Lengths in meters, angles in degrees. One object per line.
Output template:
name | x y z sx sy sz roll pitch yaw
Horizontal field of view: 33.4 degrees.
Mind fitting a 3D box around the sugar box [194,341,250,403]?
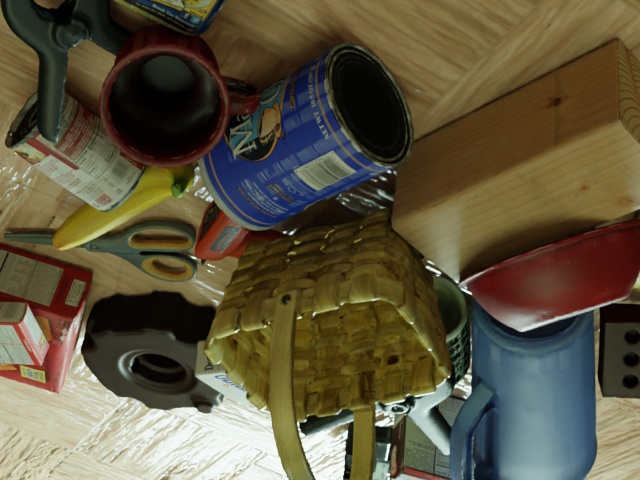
sugar box | -0.029 0.125 1.076 0.176 0.048 0.093 -13 147 25

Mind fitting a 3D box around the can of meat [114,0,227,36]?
can of meat | -0.103 -0.199 0.746 0.102 0.057 0.084 25 141 -18

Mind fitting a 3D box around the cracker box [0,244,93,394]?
cracker box | -0.362 0.073 1.136 0.213 0.072 0.164 18 140 -8

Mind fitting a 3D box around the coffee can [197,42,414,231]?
coffee can | -0.012 -0.079 0.837 0.141 0.102 0.102 -24 130 36

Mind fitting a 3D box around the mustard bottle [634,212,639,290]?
mustard bottle | 0.361 0.021 0.910 0.191 0.058 0.096 12 144 -2

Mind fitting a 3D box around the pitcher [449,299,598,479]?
pitcher | 0.199 0.142 1.036 0.145 0.149 0.243 0 138 12

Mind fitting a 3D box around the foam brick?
foam brick | 0.291 0.104 1.008 0.053 0.051 0.078 0 105 10

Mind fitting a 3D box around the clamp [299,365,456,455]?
clamp | 0.064 0.148 1.025 0.164 0.036 0.210 4 144 -1

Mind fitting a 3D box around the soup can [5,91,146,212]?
soup can | -0.207 -0.078 0.913 0.069 0.068 0.102 -26 130 37

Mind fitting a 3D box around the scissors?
scissors | -0.210 0.014 1.071 0.202 0.016 0.096 -6 138 21

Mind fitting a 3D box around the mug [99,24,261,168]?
mug | -0.102 -0.111 0.794 0.117 0.081 0.093 1 117 -8

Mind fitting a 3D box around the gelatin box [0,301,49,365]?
gelatin box | -0.326 0.092 1.070 0.089 0.030 0.073 2 139 10

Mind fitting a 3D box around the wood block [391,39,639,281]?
wood block | 0.165 -0.056 0.833 0.207 0.090 0.090 -25 130 37

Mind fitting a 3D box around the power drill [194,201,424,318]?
power drill | -0.006 0.001 0.972 0.187 0.057 0.185 24 140 -17

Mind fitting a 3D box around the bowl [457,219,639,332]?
bowl | 0.197 0.035 0.867 0.162 0.055 0.162 -17 171 -3

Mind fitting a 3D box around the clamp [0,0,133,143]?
clamp | -0.197 -0.154 0.811 0.120 0.039 0.171 -37 128 -3

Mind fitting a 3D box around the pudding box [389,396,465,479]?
pudding box | 0.127 0.221 1.171 0.090 0.113 0.039 19 138 -10

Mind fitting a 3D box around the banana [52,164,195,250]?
banana | -0.169 -0.039 0.957 0.198 0.069 0.037 -22 102 43
